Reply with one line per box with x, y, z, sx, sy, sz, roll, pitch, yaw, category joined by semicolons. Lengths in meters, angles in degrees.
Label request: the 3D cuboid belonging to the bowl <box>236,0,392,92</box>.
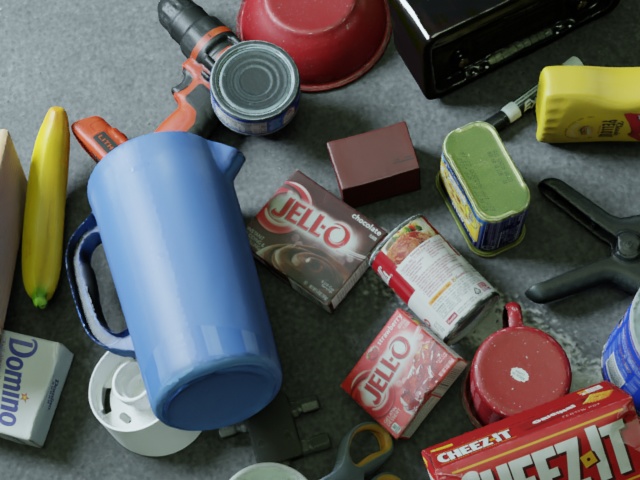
-0.008;-0.232;1.069;0.162;0.055;0.162;-2;69;4;bowl

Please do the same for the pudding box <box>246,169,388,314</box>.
-0.007;0.001;0.990;0.113;0.039;0.090;36;77;17;pudding box

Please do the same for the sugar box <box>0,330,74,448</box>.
-0.324;0.122;0.970;0.176;0.048;0.093;11;70;10;sugar box

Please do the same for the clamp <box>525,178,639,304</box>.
0.270;0.001;0.966;0.171;0.039;0.120;1;76;1;clamp

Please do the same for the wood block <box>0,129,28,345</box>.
-0.329;0.007;0.960;0.090;0.091;0.206;-1;54;0;wood block

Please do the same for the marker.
0.204;-0.137;1.033;0.121;0.020;0.020;-36;71;-8;marker

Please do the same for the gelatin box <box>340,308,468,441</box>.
0.071;0.117;0.923;0.073;0.030;0.089;41;98;29;gelatin box

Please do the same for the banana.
-0.256;-0.025;1.006;0.037;0.070;0.198;9;71;-30;banana

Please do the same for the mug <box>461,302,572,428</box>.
0.168;0.110;0.911;0.093;0.081;0.117;0;70;5;mug

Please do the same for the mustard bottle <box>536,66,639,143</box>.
0.297;-0.123;0.976;0.192;0.096;0.058;1;67;7;mustard bottle

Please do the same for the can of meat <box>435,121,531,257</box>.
0.148;-0.047;0.970;0.057;0.084;0.102;-24;69;-4;can of meat

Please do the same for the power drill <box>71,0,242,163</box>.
-0.147;-0.138;1.044;0.187;0.057;0.184;-41;72;-10;power drill

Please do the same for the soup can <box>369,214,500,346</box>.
0.102;0.036;0.952;0.068;0.068;0.102;-40;72;-10;soup can

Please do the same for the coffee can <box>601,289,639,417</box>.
0.294;0.088;0.877;0.103;0.140;0.103;-2;69;4;coffee can

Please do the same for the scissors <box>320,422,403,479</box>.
0.018;0.213;0.854;0.016;0.201;0.096;-34;90;34;scissors

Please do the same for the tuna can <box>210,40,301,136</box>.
-0.060;-0.143;0.998;0.086;0.034;0.086;0;71;-1;tuna can

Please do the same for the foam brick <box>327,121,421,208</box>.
0.051;-0.069;1.005;0.078;0.051;0.053;-15;69;-1;foam brick

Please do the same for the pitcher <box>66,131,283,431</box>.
-0.122;0.040;0.911;0.144;0.149;0.243;1;50;-27;pitcher

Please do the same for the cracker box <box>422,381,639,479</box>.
0.194;0.240;0.827;0.164;0.072;0.214;-20;94;-2;cracker box
